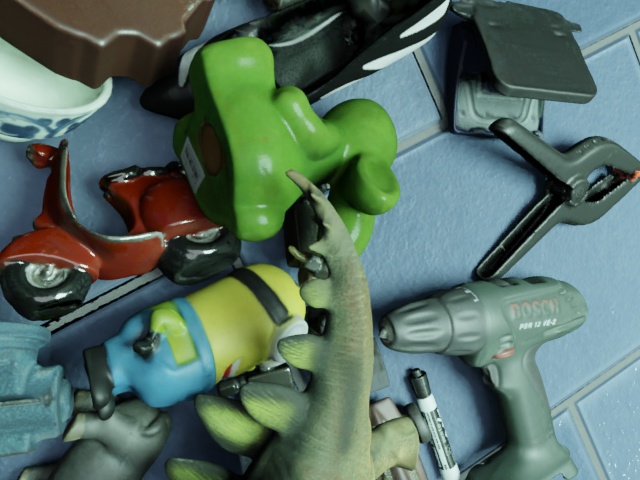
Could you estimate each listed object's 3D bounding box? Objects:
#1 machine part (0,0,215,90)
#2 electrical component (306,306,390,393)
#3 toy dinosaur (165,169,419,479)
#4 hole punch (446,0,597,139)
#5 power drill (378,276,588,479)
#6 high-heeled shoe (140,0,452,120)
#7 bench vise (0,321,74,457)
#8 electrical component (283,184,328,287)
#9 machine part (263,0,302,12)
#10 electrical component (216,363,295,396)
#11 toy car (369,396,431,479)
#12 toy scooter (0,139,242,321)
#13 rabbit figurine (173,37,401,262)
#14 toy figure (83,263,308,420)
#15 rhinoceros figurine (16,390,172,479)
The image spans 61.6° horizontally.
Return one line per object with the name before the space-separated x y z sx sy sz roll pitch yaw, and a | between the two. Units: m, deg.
machine part | -0.164 -0.199 0.393 0.179 0.056 0.179 10 66 -24
electrical component | 0.026 0.114 0.479 0.048 0.075 0.119 -17 93 -14
toy dinosaur | -0.010 0.190 0.392 0.198 0.105 0.470 9 102 -19
hole punch | 0.182 -0.159 0.516 0.142 0.092 0.116 1 66 -13
power drill | 0.162 0.137 0.507 0.232 0.086 0.207 -14 92 -28
high-heeled shoe | -0.018 -0.150 0.420 0.249 0.145 0.086 -24 98 -15
bench vise | -0.293 0.069 0.372 0.224 0.128 0.240 -7 74 -6
electrical component | 0.000 -0.002 0.464 0.078 0.045 0.102 14 55 -23
machine part | 0.026 -0.258 0.463 0.243 0.079 0.079 -22 98 -13
electrical component | -0.043 0.142 0.488 0.094 0.021 0.063 -11 95 -15
toy car | 0.083 0.249 0.511 0.089 0.053 0.202 -20 99 -7
toy scooter | -0.156 -0.023 0.416 0.184 0.075 0.135 -14 68 -35
rabbit figurine | -0.002 -0.068 0.403 0.170 0.121 0.159 -14 60 -32
toy figure | -0.092 0.075 0.424 0.180 0.082 0.089 -14 89 -28
rhinoceros figurine | -0.187 0.214 0.430 0.112 0.073 0.190 27 83 -26
